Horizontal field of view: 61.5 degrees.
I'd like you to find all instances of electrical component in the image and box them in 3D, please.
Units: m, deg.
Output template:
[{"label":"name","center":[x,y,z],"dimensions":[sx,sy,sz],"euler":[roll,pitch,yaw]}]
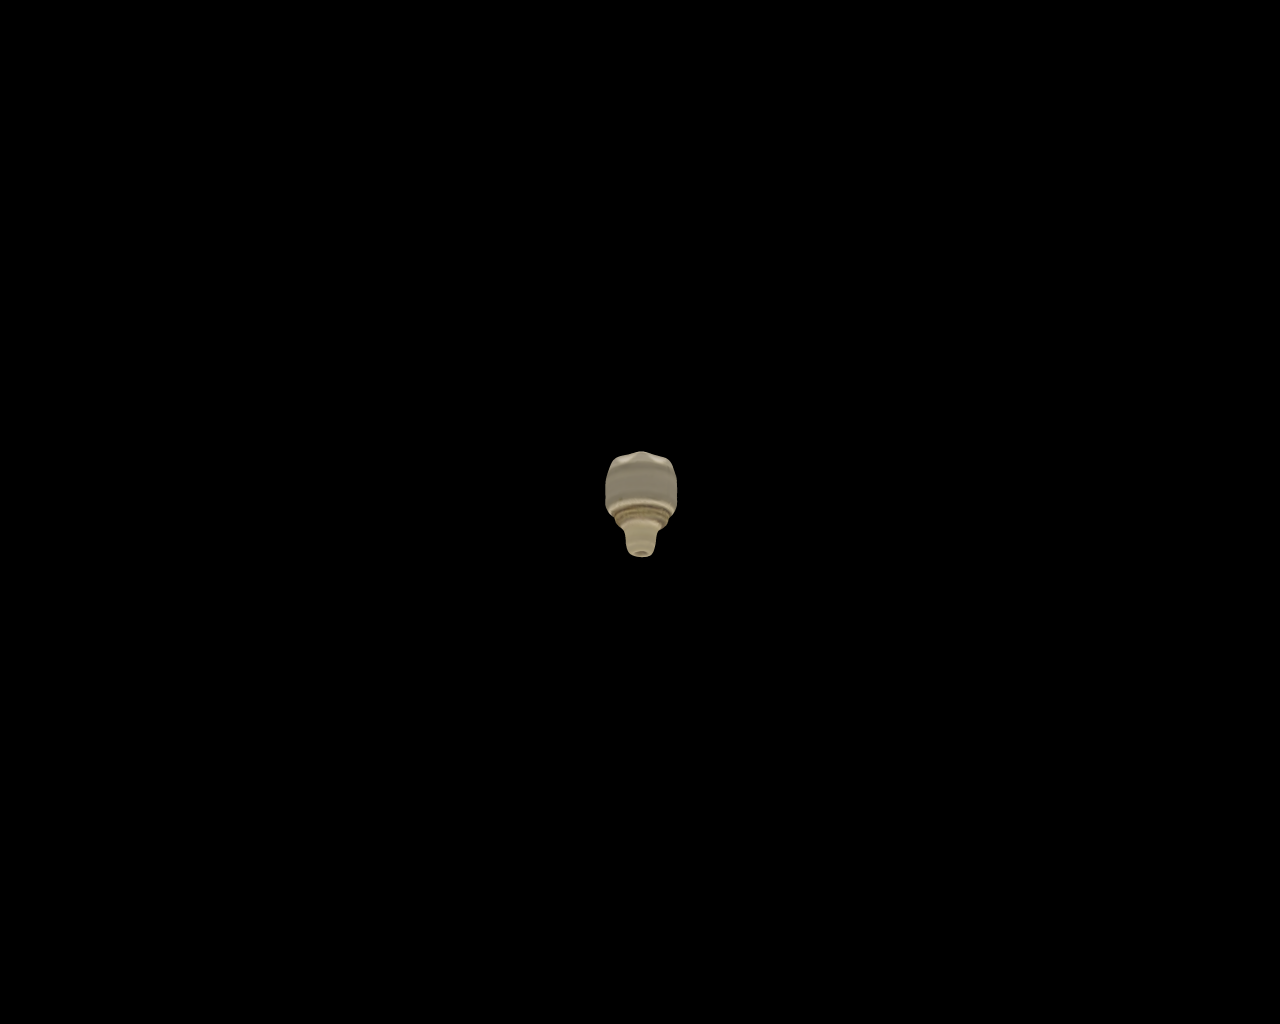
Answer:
[{"label":"electrical component","center":[0.001,-0.003,0.650],"dimensions":[0.043,0.062,0.043],"euler":[0,-22,0]}]
